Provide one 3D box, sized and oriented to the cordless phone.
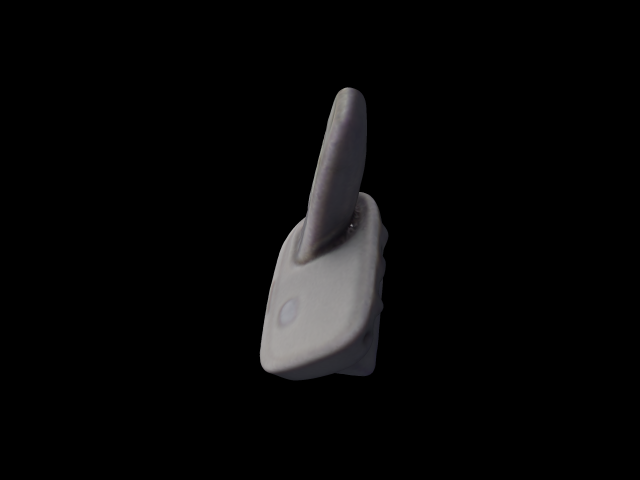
[{"bbox_3d":[0.004,0.001,0.400,0.094,0.185,0.147,2,50,2],"label":"cordless phone"}]
